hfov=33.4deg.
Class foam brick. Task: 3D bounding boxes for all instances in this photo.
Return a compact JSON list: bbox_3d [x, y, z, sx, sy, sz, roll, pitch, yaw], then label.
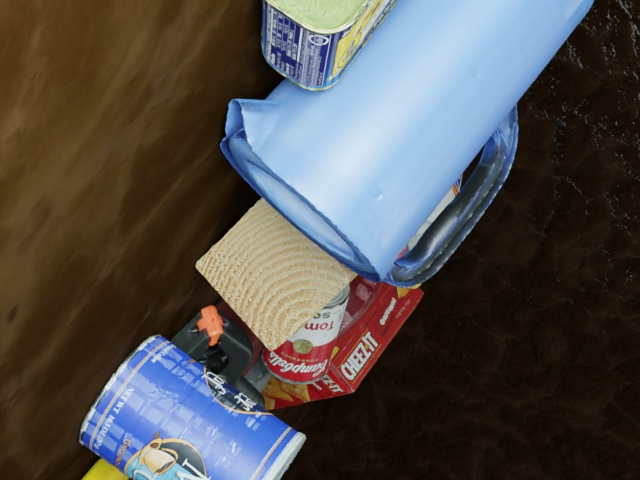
[{"bbox_3d":[-0.083,0.092,0.985,0.051,0.053,0.078,-51,169,-34],"label":"foam brick"}]

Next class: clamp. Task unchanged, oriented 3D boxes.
[{"bbox_3d":[-0.108,0.120,0.912,0.120,0.039,0.171,-20,143,-15],"label":"clamp"}]

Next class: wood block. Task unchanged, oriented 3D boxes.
[{"bbox_3d":[-0.005,0.001,0.877,0.090,0.091,0.205,-43,177,23],"label":"wood block"}]

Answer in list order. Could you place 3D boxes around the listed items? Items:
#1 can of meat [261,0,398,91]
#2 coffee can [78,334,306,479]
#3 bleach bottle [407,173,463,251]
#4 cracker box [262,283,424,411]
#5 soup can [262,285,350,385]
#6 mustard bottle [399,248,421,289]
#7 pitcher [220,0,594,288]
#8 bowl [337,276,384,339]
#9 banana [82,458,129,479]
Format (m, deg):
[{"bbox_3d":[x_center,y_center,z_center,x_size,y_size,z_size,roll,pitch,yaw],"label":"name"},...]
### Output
[{"bbox_3d":[0.010,-0.140,0.581,0.102,0.057,0.084,-54,174,-14],"label":"can of meat"},{"bbox_3d":[-0.096,0.153,0.813,0.102,0.140,0.103,-55,172,-12],"label":"coffee can"},{"bbox_3d":[0.115,-0.073,1.089,0.250,0.068,0.102,-78,157,-46],"label":"bleach bottle"},{"bbox_3d":[0.004,0.116,1.264,0.214,0.072,0.164,-23,-156,54],"label":"cracker box"},{"bbox_3d":[-0.014,0.078,1.008,0.068,0.068,0.102,-47,158,-49],"label":"soup can"},{"bbox_3d":[0.074,-0.014,1.145,0.096,0.058,0.191,-57,140,-29],"label":"mustard bottle"},{"bbox_3d":[0.067,-0.095,0.684,0.242,0.145,0.149,-48,165,-7],"label":"pitcher"},{"bbox_3d":[-0.010,0.043,1.088,0.161,0.055,0.162,-27,143,-23],"label":"bowl"},{"bbox_3d":[-0.199,0.222,0.849,0.070,0.037,0.197,-59,172,22],"label":"banana"}]
